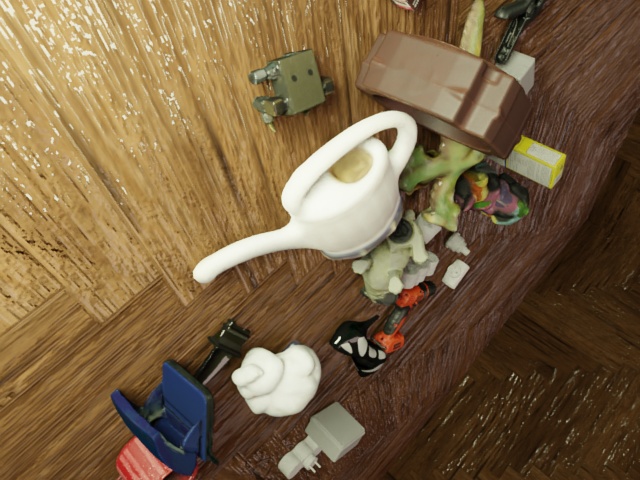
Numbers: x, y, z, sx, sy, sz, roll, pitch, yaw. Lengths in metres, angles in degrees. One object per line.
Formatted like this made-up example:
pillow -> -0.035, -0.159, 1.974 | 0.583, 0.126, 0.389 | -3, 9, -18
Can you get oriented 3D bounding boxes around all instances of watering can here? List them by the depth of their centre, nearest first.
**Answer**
watering can -> 0.002, -0.036, 0.713 | 0.348, 0.105, 0.220 | -40, 151, -3

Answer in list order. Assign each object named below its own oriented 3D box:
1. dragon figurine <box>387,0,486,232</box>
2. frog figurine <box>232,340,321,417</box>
dragon figurine -> 0.212, -0.174, 0.891 | 0.245, 0.124, 0.401 | -39, 134, -15
frog figurine -> -0.069, 0.232, 0.862 | 0.137, 0.124, 0.157 | -34, 162, 1
